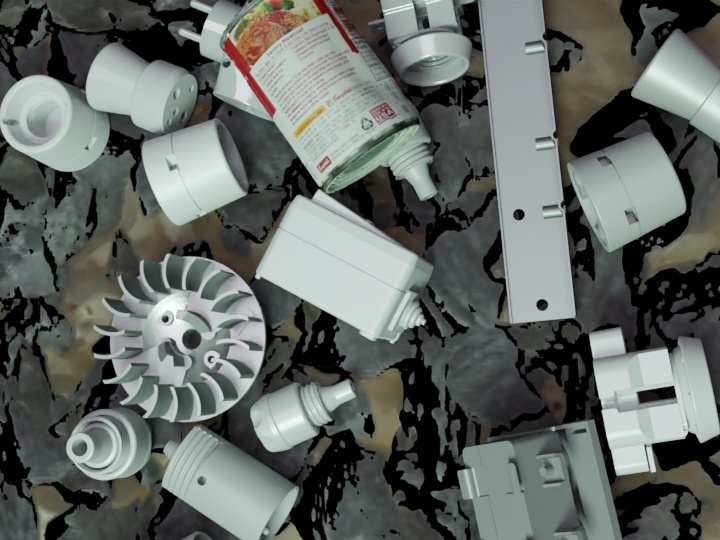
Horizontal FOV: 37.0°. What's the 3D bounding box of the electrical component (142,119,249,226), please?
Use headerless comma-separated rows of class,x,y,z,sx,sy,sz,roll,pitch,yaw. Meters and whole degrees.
electrical component,-0.099,-0.061,0.657,0.047,0.055,0.055,-21,80,7

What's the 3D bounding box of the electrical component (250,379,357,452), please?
electrical component,-0.032,0.082,0.636,0.061,0.035,0.035,-25,79,7

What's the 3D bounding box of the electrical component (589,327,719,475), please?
electrical component,0.160,0.067,0.581,0.057,0.058,0.078,-12,82,15

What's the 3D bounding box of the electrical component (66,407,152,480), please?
electrical component,-0.154,0.105,0.648,0.043,0.062,0.043,-1,84,13

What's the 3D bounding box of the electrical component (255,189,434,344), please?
electrical component,0.000,0.000,0.623,0.096,0.062,0.061,28,91,14

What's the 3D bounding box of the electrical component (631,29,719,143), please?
electrical component,0.191,-0.098,0.599,0.065,0.044,0.044,36,93,9

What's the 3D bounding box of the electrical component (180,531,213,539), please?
electrical component,-0.112,0.208,0.637,0.077,0.044,0.079,-29,79,9

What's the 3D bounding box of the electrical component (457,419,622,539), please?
electrical component,0.100,0.147,0.577,0.079,0.063,0.121,-22,77,52

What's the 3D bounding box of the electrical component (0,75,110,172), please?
electrical component,-0.195,-0.094,0.685,0.055,0.047,0.055,-1,84,13

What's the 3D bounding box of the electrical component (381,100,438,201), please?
electrical component,0.027,-0.070,0.638,0.035,0.035,0.061,-28,81,9

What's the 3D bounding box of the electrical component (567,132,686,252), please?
electrical component,0.148,-0.044,0.597,0.047,0.055,0.055,-25,79,6

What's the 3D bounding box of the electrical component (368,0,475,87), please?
electrical component,0.040,-0.143,0.637,0.066,0.048,0.055,-12,74,12

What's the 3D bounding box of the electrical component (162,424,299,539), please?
electrical component,-0.082,0.126,0.639,0.081,0.043,0.043,30,92,14

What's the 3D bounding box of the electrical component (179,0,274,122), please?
electrical component,-0.072,-0.141,0.660,0.079,0.044,0.077,23,90,6

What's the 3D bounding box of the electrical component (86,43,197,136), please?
electrical component,-0.136,-0.113,0.675,0.055,0.045,0.045,23,90,14
